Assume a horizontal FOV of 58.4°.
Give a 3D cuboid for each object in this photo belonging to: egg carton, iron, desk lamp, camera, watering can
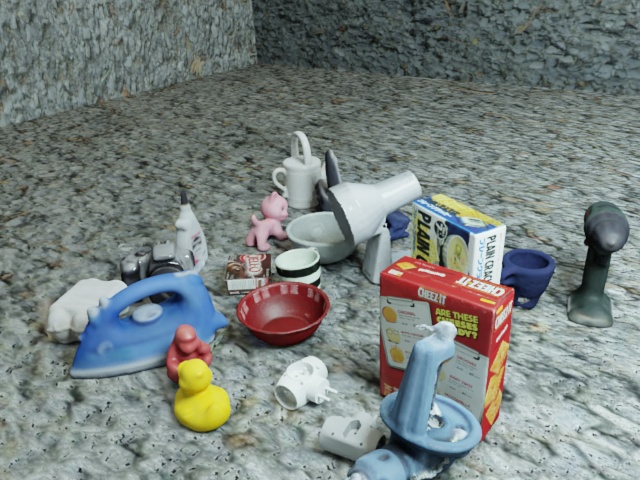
[{"bbox_3d":[-0.413,0.126,1.032,0.107,0.069,0.150,3,27,11],"label":"egg carton"},{"bbox_3d":[-0.290,0.126,0.940,0.259,0.141,0.118,-17,30,-27],"label":"iron"},{"bbox_3d":[0.120,-0.025,1.122,0.203,0.214,0.117,-11,28,-15],"label":"desk lamp"},{"bbox_3d":[-0.311,0.070,1.099,0.143,0.101,0.136,-8,27,-11],"label":"camera"},{"bbox_3d":[-0.040,-0.189,1.486,0.100,0.194,0.173,22,36,40],"label":"watering can"}]

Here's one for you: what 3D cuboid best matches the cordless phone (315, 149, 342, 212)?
[{"bbox_3d":[0.034,-0.140,1.392,0.094,0.185,0.147,-6,27,-7],"label":"cordless phone"}]

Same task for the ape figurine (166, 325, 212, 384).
[{"bbox_3d":[-0.207,0.174,0.891,0.078,0.092,0.075,-19,31,-29],"label":"ape figurine"}]

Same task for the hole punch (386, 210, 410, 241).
[{"bbox_3d":[0.145,-0.054,1.314,0.101,0.091,0.108,-17,30,-27],"label":"hole punch"}]

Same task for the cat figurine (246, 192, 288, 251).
[{"bbox_3d":[-0.116,-0.053,1.308,0.067,0.118,0.128,15,31,31],"label":"cat figurine"}]

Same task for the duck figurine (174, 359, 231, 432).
[{"bbox_3d":[-0.172,0.213,0.817,0.078,0.086,0.104,-21,32,-32],"label":"duck figurine"}]

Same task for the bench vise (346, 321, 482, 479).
[{"bbox_3d":[0.112,0.213,0.642,0.121,0.220,0.208,12,30,26],"label":"bench vise"}]

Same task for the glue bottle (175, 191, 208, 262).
[{"bbox_3d":[-0.275,-0.021,1.196,0.037,0.173,0.078,6,28,17],"label":"glue bottle"}]

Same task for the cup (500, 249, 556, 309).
[{"bbox_3d":[0.360,0.079,1.026,0.118,0.095,0.091,-18,30,-27],"label":"cup"}]

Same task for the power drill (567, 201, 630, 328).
[{"bbox_3d":[0.475,0.037,0.973,0.075,0.209,0.230,7,28,19],"label":"power drill"}]

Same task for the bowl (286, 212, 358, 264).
[{"bbox_3d":[0.011,0.004,1.229,0.167,0.075,0.167,-2,27,1],"label":"bowl"}]
